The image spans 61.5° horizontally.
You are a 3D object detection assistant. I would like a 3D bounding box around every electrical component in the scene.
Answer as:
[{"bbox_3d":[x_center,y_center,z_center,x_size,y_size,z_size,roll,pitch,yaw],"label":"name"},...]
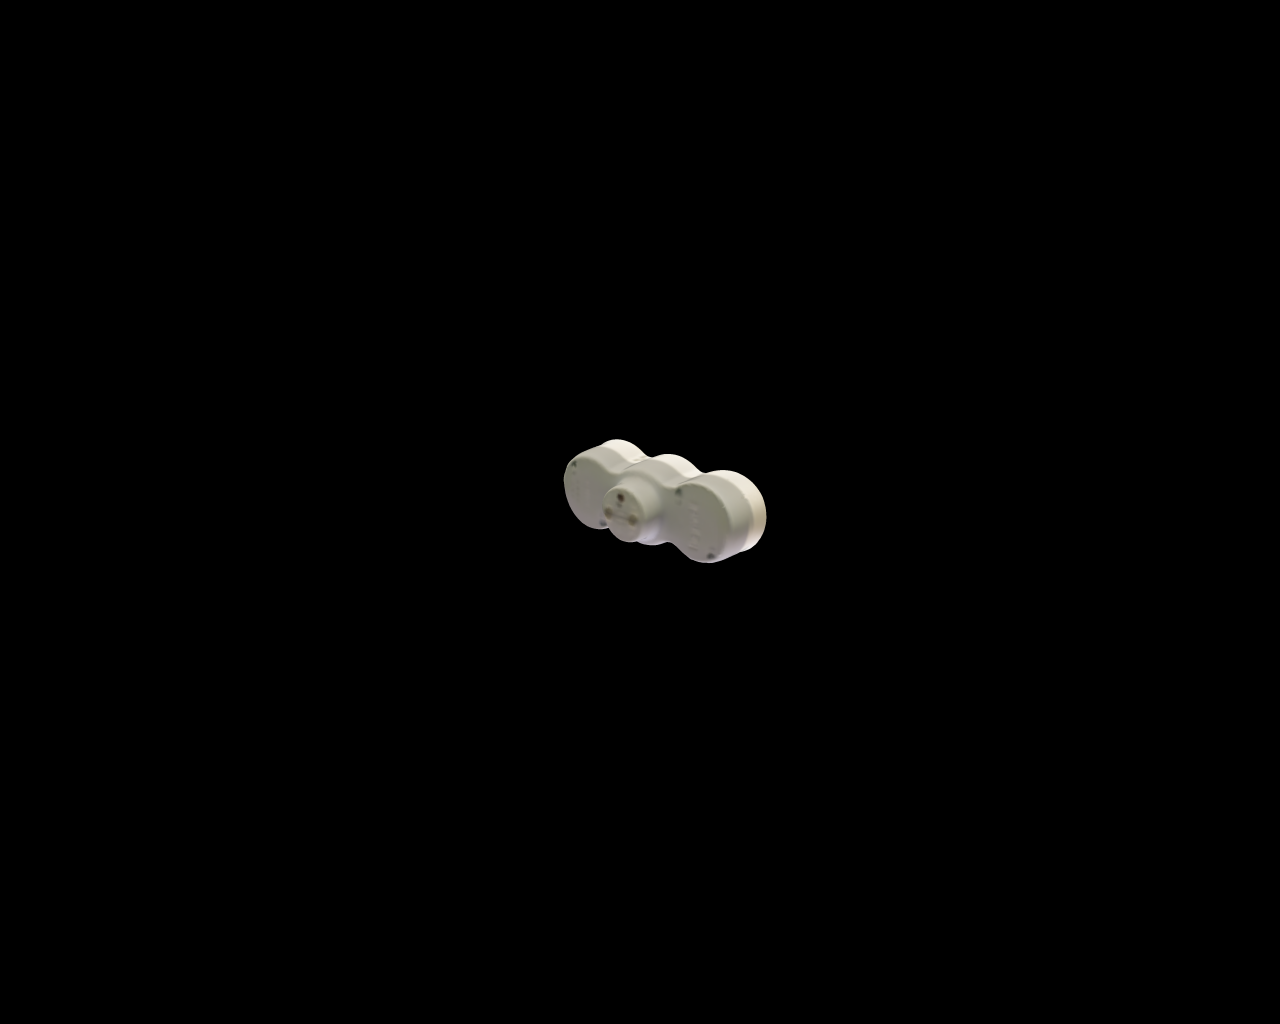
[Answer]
[{"bbox_3d":[0.001,-0.003,0.650,0.138,0.052,0.074,17,27,38],"label":"electrical component"}]
